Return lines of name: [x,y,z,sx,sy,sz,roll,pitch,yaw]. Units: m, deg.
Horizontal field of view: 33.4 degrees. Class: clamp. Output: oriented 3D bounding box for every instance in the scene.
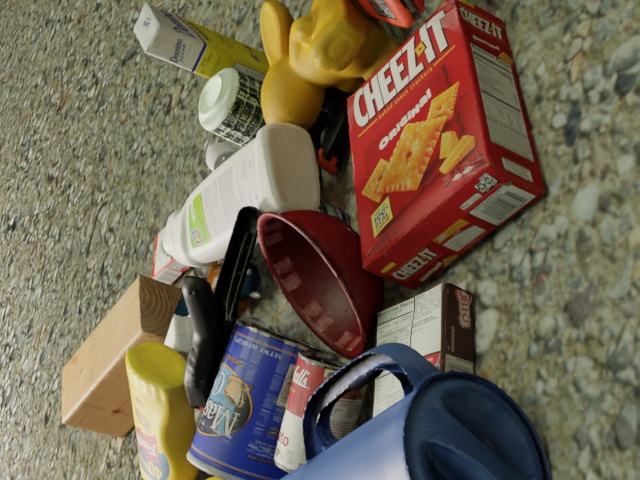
clamp: [0.011,-0.153,1.172,0.120,0.039,0.171,-38,48,30]
clamp: [-0.105,0.086,1.033,0.164,0.036,0.210,-50,-27,-65]

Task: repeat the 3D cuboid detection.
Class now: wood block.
wood block: [-0.234,0.148,1.324,0.206,0.090,0.090,-46,37,33]

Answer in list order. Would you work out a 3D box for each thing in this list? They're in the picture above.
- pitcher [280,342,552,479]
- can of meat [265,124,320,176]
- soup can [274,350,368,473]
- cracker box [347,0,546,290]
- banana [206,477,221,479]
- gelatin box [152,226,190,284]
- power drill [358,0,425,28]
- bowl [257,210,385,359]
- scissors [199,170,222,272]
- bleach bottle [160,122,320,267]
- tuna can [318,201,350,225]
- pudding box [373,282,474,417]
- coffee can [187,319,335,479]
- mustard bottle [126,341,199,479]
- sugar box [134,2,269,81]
pitcher: [0.043,0.193,0.813,0.243,0.144,0.149,-38,34,45]
can of meat: [-0.050,-0.082,1.208,0.084,0.057,0.102,-49,35,34]
soup can: [0.002,0.157,0.952,0.069,0.068,0.102,18,95,60]
cracker box: [0.102,-0.088,0.954,0.164,0.072,0.213,-41,39,37]
banana: [-0.128,0.296,1.115,0.198,0.037,0.069,-45,37,35]
gelatin box: [-0.183,0.007,1.392,0.089,0.030,0.073,-39,40,40]
power drill: [0.115,-0.287,1.013,0.187,0.057,0.184,-42,23,-1]
bowl: [0.010,0.030,0.991,0.055,0.162,0.162,-34,23,-20]
scissors: [-0.137,-0.021,1.349,0.096,0.016,0.202,-65,30,7]
bleach bottle: [-0.101,-0.036,1.164,0.251,0.067,0.102,-25,69,48]
tuna can: [-0.007,0.001,1.109,0.086,0.033,0.086,-36,43,43]
pudding box: [0.086,0.102,0.894,0.090,0.039,0.113,-30,45,48]
coffee can: [-0.056,0.159,1.020,0.103,0.102,0.140,14,84,60]
mustard bottle: [-0.168,0.211,1.155,0.096,0.058,0.192,32,132,46]
sugar box: [-0.136,-0.231,1.319,0.048,0.176,0.093,-59,31,17]
